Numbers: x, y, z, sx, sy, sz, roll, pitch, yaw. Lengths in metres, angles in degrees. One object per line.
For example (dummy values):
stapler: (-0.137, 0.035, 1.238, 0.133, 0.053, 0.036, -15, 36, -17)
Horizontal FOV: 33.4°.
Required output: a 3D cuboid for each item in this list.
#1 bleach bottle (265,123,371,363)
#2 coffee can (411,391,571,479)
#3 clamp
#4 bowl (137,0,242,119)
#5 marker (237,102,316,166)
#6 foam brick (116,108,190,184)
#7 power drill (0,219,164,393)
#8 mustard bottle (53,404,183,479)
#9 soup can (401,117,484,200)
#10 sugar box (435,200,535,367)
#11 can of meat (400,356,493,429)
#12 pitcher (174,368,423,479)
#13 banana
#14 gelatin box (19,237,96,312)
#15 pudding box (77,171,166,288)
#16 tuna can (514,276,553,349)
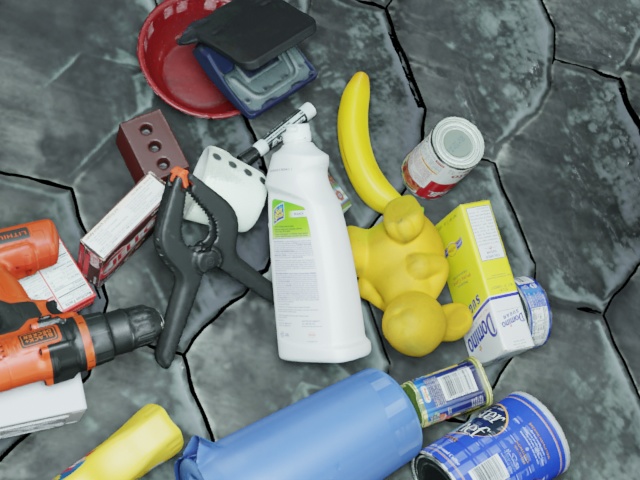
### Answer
bleach bottle: (-0.007, 0.001, 1.137, 0.067, 0.103, 0.251, -9, 95, -51)
coffee can: (0.185, 0.242, 1.160, 0.140, 0.103, 0.103, -27, 81, -22)
clamp: (-0.114, 0.020, 1.139, 0.164, 0.036, 0.210, -16, 110, -25)
bowl: (-0.135, -0.205, 1.244, 0.162, 0.055, 0.162, 5, 71, -15)
marker: (-0.052, -0.122, 1.260, 0.121, 0.020, 0.020, -41, 87, -24)
foam brick: (-0.188, -0.096, 1.194, 0.053, 0.051, 0.078, -25, 80, -22)
power drill: (-0.264, 0.058, 1.035, 0.184, 0.057, 0.188, -14, 42, -24)
mustard bottle: (-0.226, 0.240, 1.045, 0.191, 0.096, 0.058, -36, 87, -23)
soup can: (0.144, -0.096, 1.262, 0.068, 0.102, 0.068, 5, 70, -15)
sugar box: (0.185, 0.053, 1.229, 0.048, 0.093, 0.176, -8, 74, -18)
can of meat: (0.128, 0.172, 1.168, 0.083, 0.102, 0.057, -16, 77, -18)
pitcher: (-0.014, 0.240, 1.098, 0.242, 0.149, 0.145, -25, 59, -25)
banana: (0.057, -0.107, 1.278, 0.069, 0.037, 0.198, -15, 76, -25)
gelatin box: (-0.291, 0.045, 1.129, 0.073, 0.030, 0.089, -30, 82, -24)
pudding box: (-0.209, -0.010, 1.138, 0.039, 0.090, 0.113, 39, 65, 1)
tuna can: (0.232, 0.085, 1.236, 0.033, 0.086, 0.086, -9, 75, -21)
